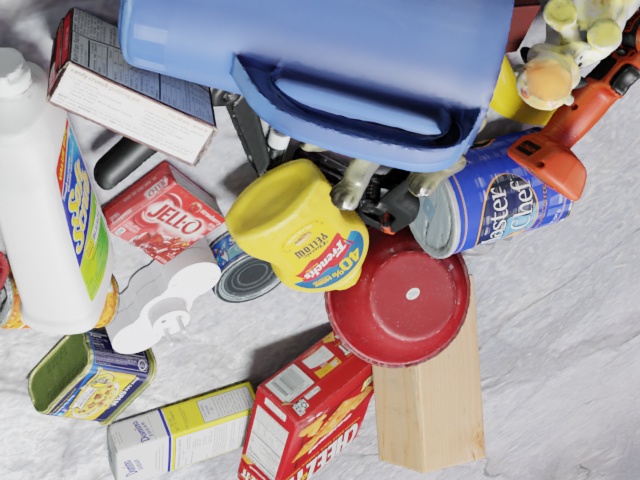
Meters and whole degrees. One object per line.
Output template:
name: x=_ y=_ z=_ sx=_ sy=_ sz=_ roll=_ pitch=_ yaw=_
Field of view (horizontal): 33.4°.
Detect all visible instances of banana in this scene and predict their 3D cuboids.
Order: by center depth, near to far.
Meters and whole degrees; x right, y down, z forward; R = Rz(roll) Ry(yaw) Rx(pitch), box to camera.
banana: x=0.201 y=-0.143 z=1.021 sx=0.070 sy=0.037 sz=0.197 roll=-43 pitch=146 yaw=21

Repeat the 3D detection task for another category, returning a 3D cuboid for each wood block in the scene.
wood block: x=0.118 y=0.144 z=1.196 sx=0.090 sy=0.206 sz=0.090 roll=-6 pitch=-177 yaw=-33

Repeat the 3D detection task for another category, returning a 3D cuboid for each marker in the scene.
marker: x=-0.048 y=-0.056 z=0.967 sx=0.020 sy=0.020 sz=0.121 roll=-11 pitch=144 yaw=-26

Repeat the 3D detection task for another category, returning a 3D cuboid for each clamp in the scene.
clamp: x=-0.088 y=-0.118 z=0.828 sx=0.164 sy=0.036 sz=0.210 roll=-15 pitch=145 yaw=-33
clamp: x=0.041 y=-0.048 z=1.011 sx=0.120 sy=0.039 sz=0.171 roll=15 pitch=162 yaw=11

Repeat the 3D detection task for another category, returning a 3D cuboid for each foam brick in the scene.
foam brick: x=0.132 y=-0.189 z=0.889 sx=0.078 sy=0.051 sz=0.053 roll=-10 pitch=144 yaw=-27

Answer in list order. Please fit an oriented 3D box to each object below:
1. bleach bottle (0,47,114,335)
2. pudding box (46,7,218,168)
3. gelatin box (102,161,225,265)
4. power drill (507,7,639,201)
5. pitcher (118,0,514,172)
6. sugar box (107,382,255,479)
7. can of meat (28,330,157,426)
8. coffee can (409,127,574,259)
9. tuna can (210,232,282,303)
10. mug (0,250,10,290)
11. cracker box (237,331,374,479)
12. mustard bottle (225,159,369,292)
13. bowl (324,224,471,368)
bleach bottle: x=-0.209 y=-0.036 z=0.794 sx=0.068 sy=0.102 sz=0.251 roll=5 pitch=144 yaw=4
pudding box: x=-0.129 y=-0.106 z=0.733 sx=0.113 sy=0.090 sz=0.039 roll=22 pitch=119 yaw=-23
gelatin box: x=-0.136 y=-0.022 z=0.936 sx=0.073 sy=0.030 sz=0.089 roll=-35 pitch=148 yaw=9
power drill: x=0.258 y=-0.125 z=0.946 sx=0.057 sy=0.184 sz=0.188 roll=38 pitch=96 yaw=-12
pitcher: x=-0.004 y=-0.136 z=0.693 sx=0.242 sy=0.149 sz=0.145 roll=11 pitch=99 yaw=-5
sugar box: x=-0.161 y=0.229 z=1.258 sx=0.176 sy=0.048 sz=0.093 roll=-13 pitch=144 yaw=-19
can of meat: x=-0.228 y=0.136 z=1.063 sx=0.102 sy=0.057 sz=0.083 roll=-44 pitch=143 yaw=23
coffee can: x=0.167 y=-0.048 z=1.066 sx=0.140 sy=0.103 sz=0.103 roll=-16 pitch=146 yaw=-21
tuna can: x=-0.071 y=0.024 z=1.048 sx=0.086 sy=0.034 sz=0.086 roll=-20 pitch=147 yaw=-14
mug: x=-0.288 y=-0.006 z=0.790 sx=0.093 sy=0.081 sz=0.117 roll=-14 pitch=145 yaw=-22
cracker box: x=-0.008 y=0.209 z=1.278 sx=0.164 sy=0.072 sz=0.214 roll=-34 pitch=154 yaw=-33
mustard bottle: x=-0.006 y=0.002 z=0.996 sx=0.096 sy=0.058 sz=0.191 roll=-38 pitch=147 yaw=4
bowl: x=0.088 y=0.056 z=1.101 sx=0.162 sy=0.162 sz=0.055 roll=-22 pitch=-174 yaw=-11
